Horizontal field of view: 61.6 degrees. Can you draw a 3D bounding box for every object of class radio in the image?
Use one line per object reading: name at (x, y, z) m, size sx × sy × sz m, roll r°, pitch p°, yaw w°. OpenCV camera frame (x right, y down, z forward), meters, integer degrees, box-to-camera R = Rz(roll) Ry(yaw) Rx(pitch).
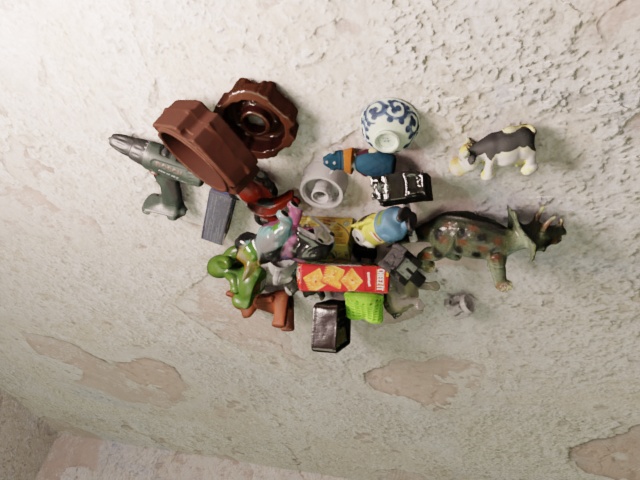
radio at (0.036, 0.236, 1.501) m, size 0.073 × 0.131 × 0.229 m, roll 2°, pitch 177°, yaw 12°

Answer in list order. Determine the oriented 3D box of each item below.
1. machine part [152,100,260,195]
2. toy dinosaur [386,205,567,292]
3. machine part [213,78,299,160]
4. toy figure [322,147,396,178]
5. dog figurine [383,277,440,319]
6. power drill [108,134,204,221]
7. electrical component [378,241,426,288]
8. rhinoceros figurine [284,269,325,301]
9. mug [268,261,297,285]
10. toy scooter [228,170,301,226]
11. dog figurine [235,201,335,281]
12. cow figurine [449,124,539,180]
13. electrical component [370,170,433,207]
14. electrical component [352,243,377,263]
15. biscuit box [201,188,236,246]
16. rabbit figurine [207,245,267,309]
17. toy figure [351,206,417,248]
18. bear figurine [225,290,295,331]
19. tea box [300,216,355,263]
machine part at (-0.239, -0.190, 1.121) m, size 0.201 × 0.087 × 0.201 m, roll 21°, pitch 156°, yaw 51°
toy dinosaur at (0.335, -0.007, 1.215) m, size 0.405 × 0.131 × 0.191 m, roll 9°, pitch 124°, yaw 22°
machine part at (-0.131, -0.249, 1.113) m, size 0.179 × 0.056 × 0.179 m, roll 9°, pitch 141°, yaw 8°
toy figure at (0.083, -0.164, 1.144) m, size 0.155 × 0.064 × 0.058 m, roll 8°, pitch -179°, yaw 14°
dog figurine at (0.198, 0.124, 1.429) m, size 0.172 × 0.121 × 0.190 m, roll 57°, pitch 151°, yaw 0°
power drill at (-0.392, -0.150, 1.299) m, size 0.232 × 0.086 × 0.207 m, roll 15°, pitch 133°, yaw -5°
electrical component at (0.199, 0.064, 1.249) m, size 0.119 × 0.048 × 0.075 m, roll 33°, pitch 95°, yaw -40°
rhinoceros figurine at (-0.023, 0.112, 1.489) m, size 0.112 × 0.073 × 0.190 m, roll 35°, pitch 136°, yaw -25°
mug at (-0.102, 0.073, 1.449) m, size 0.081 × 0.109 × 0.107 m, roll 8°, pitch 153°, yaw 2°
toy scooter at (-0.126, -0.106, 1.265) m, size 0.135 × 0.075 × 0.183 m, roll -11°, pitch 137°, yaw 28°
dog figurine at (-0.094, 0.025, 1.247) m, size 0.191 × 0.108 × 0.219 m, roll 39°, pitch 120°, yaw -6°
cow figurine at (0.335, -0.172, 1.050) m, size 0.167 × 0.068 × 0.098 m, roll -6°, pitch 131°, yaw 18°
electrical component at (0.177, -0.106, 1.138) m, size 0.115 × 0.058 × 0.134 m, roll -5°, pitch 176°, yaw 22°
electrical component at (0.114, 0.028, 1.386) m, size 0.063 × 0.021 × 0.093 m, roll 4°, pitch 147°, yaw 14°
biscuit box at (-0.252, -0.072, 1.353) m, size 0.063 × 0.059 × 0.202 m, roll 20°, pitch 141°, yaw -5°
rabbit figurine at (-0.248, 0.093, 1.508) m, size 0.170 × 0.121 × 0.159 m, roll 23°, pitch 139°, yaw 13°
toy figure at (0.150, -0.031, 1.233) m, size 0.180 × 0.089 × 0.082 m, roll -24°, pitch 95°, yaw 52°
bear figurine at (-0.180, 0.204, 1.605) m, size 0.196 × 0.132 × 0.120 m, roll -3°, pitch 161°, yaw 11°
tea box at (-0.003, -0.004, 1.329) m, size 0.170 × 0.098 × 0.068 m, roll 5°, pitch 139°, yaw 14°
